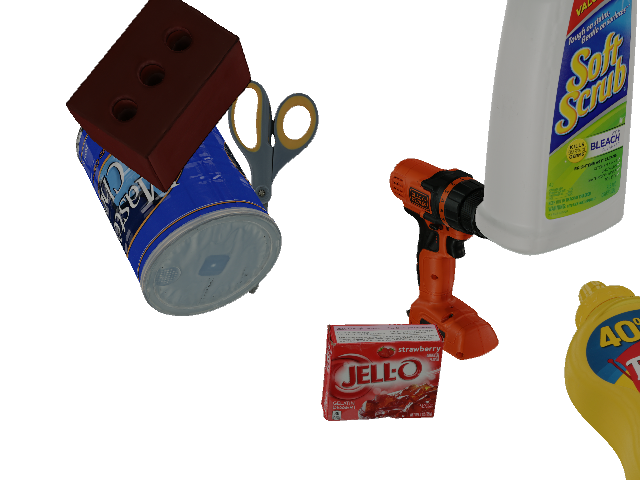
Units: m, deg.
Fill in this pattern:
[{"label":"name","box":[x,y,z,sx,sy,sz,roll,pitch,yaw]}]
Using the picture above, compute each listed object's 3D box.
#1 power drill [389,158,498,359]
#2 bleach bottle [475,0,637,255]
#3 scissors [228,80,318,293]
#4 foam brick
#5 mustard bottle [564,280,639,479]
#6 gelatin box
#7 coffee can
[{"label":"power drill","box":[0.139,0.021,1.073,0.057,0.188,0.185,-16,26,-24]},{"label":"bleach bottle","box":[0.151,-0.121,0.674,0.102,0.251,0.068,-18,31,-25]},{"label":"scissors","box":[-0.039,-0.056,1.026,0.096,0.202,0.016,-11,4,-9]},{"label":"foam brick","box":[-0.080,-0.075,0.539,0.053,0.078,0.051,34,-10,11]},{"label":"mustard bottle","box":[0.194,0.085,0.605,0.096,0.058,0.192,-10,35,-8]},{"label":"gelatin box","box":[0.047,0.103,0.831,0.089,0.073,0.030,0,28,-8]},{"label":"coffee can","box":[-0.103,-0.032,0.763,0.102,0.140,0.103,-22,-34,-16]}]
